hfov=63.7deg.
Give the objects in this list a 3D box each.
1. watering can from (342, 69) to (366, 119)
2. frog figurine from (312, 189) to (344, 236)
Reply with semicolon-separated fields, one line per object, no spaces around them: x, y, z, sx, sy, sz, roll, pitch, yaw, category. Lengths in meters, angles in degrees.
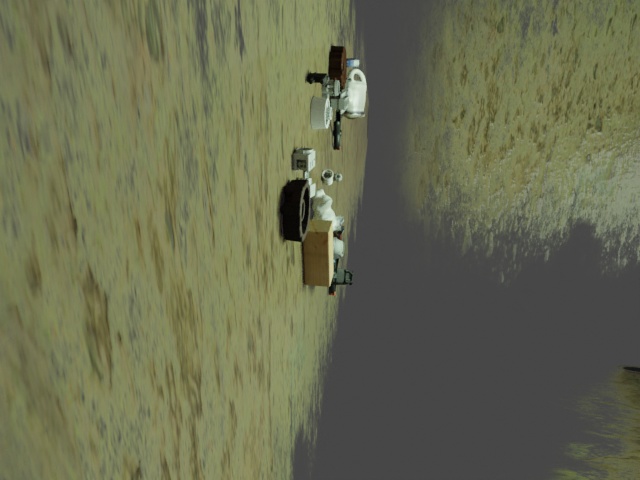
0.136;-0.653;2.304;0.351;0.104;0.222;-26;121;-63;watering can
0.005;-0.091;1.800;0.157;0.121;0.140;49;41;-21;frog figurine
